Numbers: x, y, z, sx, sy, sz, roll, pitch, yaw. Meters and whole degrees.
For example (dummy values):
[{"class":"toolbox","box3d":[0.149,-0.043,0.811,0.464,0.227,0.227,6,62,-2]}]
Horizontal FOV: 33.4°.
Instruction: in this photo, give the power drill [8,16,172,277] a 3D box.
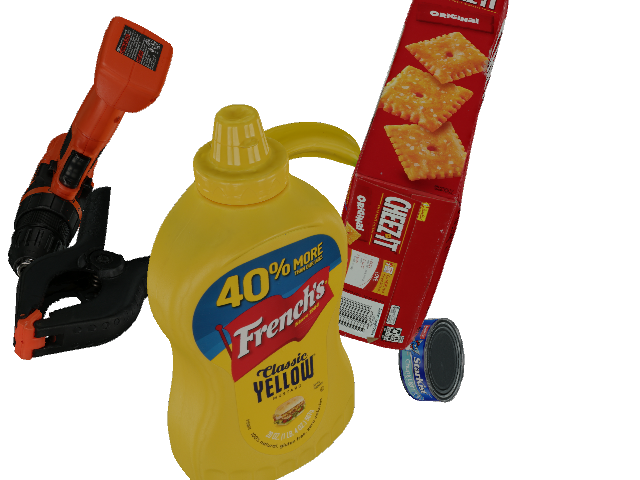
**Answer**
[{"class":"power drill","box3d":[-0.192,-0.076,0.869,0.057,0.188,0.184,27,32,-20]}]

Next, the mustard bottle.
[{"class":"mustard bottle","box3d":[-0.031,0.025,0.495,0.096,0.192,0.058,-22,39,-25]}]

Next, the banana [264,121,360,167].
[{"class":"banana","box3d":[-0.022,-0.095,1.121,0.197,0.037,0.070,-7,49,-42]}]

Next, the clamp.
[{"class":"clamp","box3d":[-0.150,0.018,0.712,0.120,0.039,0.171,25,33,25]}]

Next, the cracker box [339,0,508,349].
[{"class":"cracker box","box3d":[0.067,-0.056,0.736,0.072,0.213,0.164,17,-39,4]}]

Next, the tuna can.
[{"class":"tuna can","box3d":[0.114,0.122,1.093,0.034,0.086,0.086,-4,-2,33]}]
